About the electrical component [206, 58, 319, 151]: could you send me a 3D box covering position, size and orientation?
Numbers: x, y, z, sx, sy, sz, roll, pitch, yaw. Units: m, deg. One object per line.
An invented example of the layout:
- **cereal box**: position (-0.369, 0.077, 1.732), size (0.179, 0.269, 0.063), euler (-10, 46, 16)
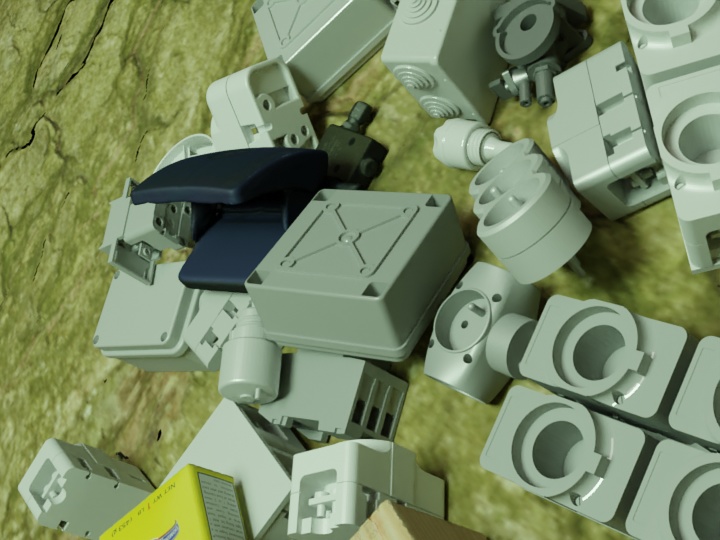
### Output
- **electrical component**: position (-0.080, -0.115, 0.868), size (0.059, 0.095, 0.054), euler (-12, 15, 41)

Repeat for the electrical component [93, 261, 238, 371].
- **electrical component**: position (-0.159, 0.039, 0.882), size (0.113, 0.057, 0.078), euler (-5, 63, 43)

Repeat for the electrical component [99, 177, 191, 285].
- **electrical component**: position (-0.169, -0.035, 0.860), size (0.064, 0.042, 0.081), euler (-19, 52, 35)

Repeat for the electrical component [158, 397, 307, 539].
- **electrical component**: position (-0.101, 0.194, 0.728), size (0.186, 0.060, 0.105), euler (-54, 41, 6)

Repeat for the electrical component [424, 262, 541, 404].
- **electrical component**: position (0.086, 0.042, 0.645), size (0.079, 0.044, 0.077), euler (20, 82, 49)

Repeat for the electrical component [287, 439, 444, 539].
- **electrical component**: position (0.006, 0.135, 0.634), size (0.050, 0.089, 0.055), euler (-21, 53, 36)

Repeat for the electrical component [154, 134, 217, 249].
- **electrical component**: position (-0.142, -0.065, 0.918), size (0.099, 0.064, 0.099), euler (-11, 70, 32)

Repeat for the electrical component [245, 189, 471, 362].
- **electrical component**: position (0.000, 0.000, 0.703), size (0.109, 0.056, 0.108), euler (5, 42, 33)

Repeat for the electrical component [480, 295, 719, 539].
- **electrical component**: position (0.158, 0.085, 0.535), size (0.186, 0.060, 0.105), euler (16, 79, 48)

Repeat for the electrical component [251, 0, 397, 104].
- **electrical component**: position (-0.030, -0.215, 0.906), size (0.109, 0.056, 0.108), euler (-40, 44, 21)

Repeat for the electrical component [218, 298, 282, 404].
- **electrical component**: position (-0.073, 0.054, 0.728), size (0.040, 0.040, 0.078), euler (-21, 53, 36)

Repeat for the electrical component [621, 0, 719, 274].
- **electrical component**: position (0.207, -0.103, 0.576), size (0.105, 0.060, 0.186), euler (-15, 55, 17)

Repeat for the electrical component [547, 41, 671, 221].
- **electrical component**: position (0.151, -0.082, 0.649), size (0.056, 0.050, 0.089), euler (-26, 50, 31)

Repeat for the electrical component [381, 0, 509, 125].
- **electrical component**: position (0.064, -0.160, 0.749), size (0.048, 0.100, 0.099), euler (9, 73, 34)

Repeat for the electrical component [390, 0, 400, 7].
- **electrical component**: position (0.047, -0.242, 0.859), size (0.064, 0.042, 0.081), euler (-43, 42, 23)

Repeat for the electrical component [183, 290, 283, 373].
- **electrical component**: position (-0.086, 0.033, 0.818), size (0.089, 0.050, 0.056), euler (-55, 41, 3)

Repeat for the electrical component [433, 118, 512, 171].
- **electrical component**: position (0.081, -0.084, 0.734), size (0.061, 0.035, 0.035), euler (16, 79, 46)

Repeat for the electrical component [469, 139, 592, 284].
- **electrical component**: position (0.109, -0.025, 0.640), size (0.052, 0.073, 0.138), euler (-39, 13, 15)

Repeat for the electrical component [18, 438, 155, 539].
- **electrical component**: position (-0.209, 0.170, 0.828), size (0.056, 0.089, 0.050), euler (32, 91, 50)
